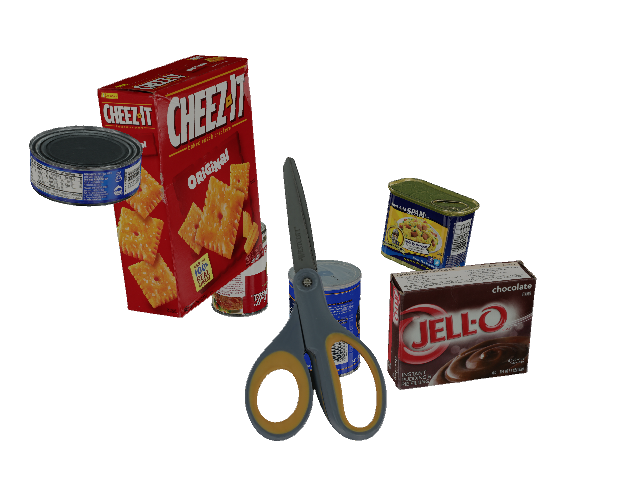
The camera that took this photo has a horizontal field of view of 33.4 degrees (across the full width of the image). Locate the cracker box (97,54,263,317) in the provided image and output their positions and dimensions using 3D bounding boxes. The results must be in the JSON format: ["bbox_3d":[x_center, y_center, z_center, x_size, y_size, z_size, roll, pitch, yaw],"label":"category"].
[{"bbox_3d":[-0.125,-0.056,1.020,0.072,0.214,0.164,7,23,25],"label":"cracker box"}]

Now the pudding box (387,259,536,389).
[{"bbox_3d":[0.111,0.066,0.850,0.113,0.090,0.039,-7,29,-12],"label":"pudding box"}]

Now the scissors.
[{"bbox_3d":[-0.023,0.043,0.687,0.096,0.202,0.016,-23,-25,-7],"label":"scissors"}]

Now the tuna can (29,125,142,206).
[{"bbox_3d":[-0.182,-0.058,0.828,0.086,0.034,0.086,6,26,-3],"label":"tuna can"}]

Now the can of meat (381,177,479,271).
[{"bbox_3d":[0.119,-0.013,1.183,0.102,0.084,0.057,24,28,35],"label":"can of meat"}]

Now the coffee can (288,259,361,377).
[{"bbox_3d":[0.006,0.110,1.509,0.103,0.140,0.103,0,19,0],"label":"coffee can"}]

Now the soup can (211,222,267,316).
[{"bbox_3d":[-0.097,0.031,1.271,0.068,0.102,0.068,0,21,0],"label":"soup can"}]
